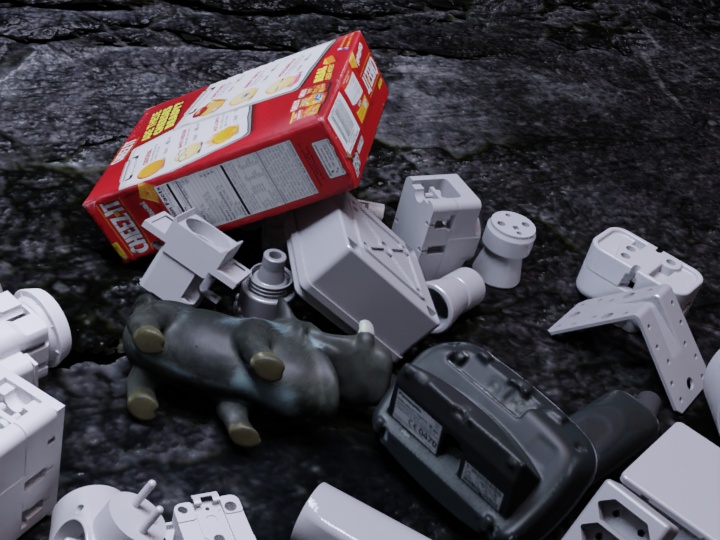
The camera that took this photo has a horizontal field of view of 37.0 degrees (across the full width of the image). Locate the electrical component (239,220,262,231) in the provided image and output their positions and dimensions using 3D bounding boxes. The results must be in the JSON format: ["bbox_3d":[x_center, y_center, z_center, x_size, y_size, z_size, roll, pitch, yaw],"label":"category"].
[{"bbox_3d":[-0.111,-0.060,0.934,0.040,0.040,0.078,-17,26,-38],"label":"electrical component"}]

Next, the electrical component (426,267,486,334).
[{"bbox_3d":[0.074,0.022,0.888,0.044,0.044,0.065,33,34,24],"label":"electrical component"}]

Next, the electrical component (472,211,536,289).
[{"bbox_3d":[0.128,-0.018,0.951,0.045,0.055,0.045,10,35,-7],"label":"electrical component"}]

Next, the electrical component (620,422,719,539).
[{"bbox_3d":[0.229,0.163,0.740,0.100,0.048,0.100,35,39,27],"label":"electrical component"}]

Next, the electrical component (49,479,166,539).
[{"bbox_3d":[-0.135,0.150,0.596,0.044,0.079,0.077,25,23,-39],"label":"electrical component"}]

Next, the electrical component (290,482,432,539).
[{"bbox_3d":[-0.007,0.174,0.639,0.077,0.044,0.079,25,36,15],"label":"electrical component"}]

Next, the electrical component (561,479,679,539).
[{"bbox_3d":[0.157,0.181,0.674,0.047,0.083,0.076,37,2,29],"label":"electrical component"}]

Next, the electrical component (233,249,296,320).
[{"bbox_3d":[-0.070,0.013,0.825,0.048,0.062,0.048,10,35,-7],"label":"electrical component"}]

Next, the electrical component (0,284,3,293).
[{"bbox_3d":[-0.284,0.022,0.748,0.048,0.048,0.062,35,46,26],"label":"electrical component"}]

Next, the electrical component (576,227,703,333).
[{"bbox_3d":[0.243,0.014,0.946,0.095,0.059,0.054,34,39,25],"label":"electrical component"}]

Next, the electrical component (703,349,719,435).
[{"bbox_3d":[0.317,0.097,0.829,0.099,0.099,0.064,9,29,-9],"label":"electrical component"}]

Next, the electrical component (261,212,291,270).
[{"bbox_3d":[-0.051,-0.023,0.900,0.055,0.048,0.066,-5,39,-15],"label":"electrical component"}]

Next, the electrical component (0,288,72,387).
[{"bbox_3d":[-0.232,0.046,0.722,0.078,0.058,0.057,35,42,27],"label":"electrical component"}]

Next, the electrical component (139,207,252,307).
[{"bbox_3d":[-0.126,-0.005,0.792,0.081,0.063,0.042,35,15,2],"label":"electrical component"}]

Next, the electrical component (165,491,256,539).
[{"bbox_3d":[-0.085,0.164,0.607,0.042,0.063,0.081,-4,39,-28],"label":"electrical component"}]

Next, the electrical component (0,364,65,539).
[{"bbox_3d":[-0.252,0.090,0.624,0.150,0.089,0.062,28,36,18],"label":"electrical component"}]

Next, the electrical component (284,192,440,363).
[{"bbox_3d":[0.000,0.000,0.829,0.109,0.056,0.108,40,19,-30],"label":"electrical component"}]

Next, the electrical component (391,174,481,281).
[{"bbox_3d":[0.064,-0.032,0.916,0.056,0.089,0.050,-6,40,-28],"label":"electrical component"}]
